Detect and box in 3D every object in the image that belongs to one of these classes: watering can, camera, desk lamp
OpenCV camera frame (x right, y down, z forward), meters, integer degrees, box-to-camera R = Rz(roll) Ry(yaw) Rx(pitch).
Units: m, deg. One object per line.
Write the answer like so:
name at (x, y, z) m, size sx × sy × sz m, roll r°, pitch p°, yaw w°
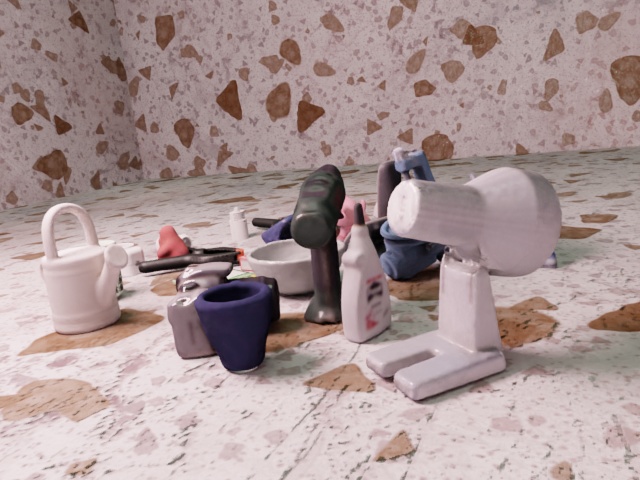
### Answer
watering can at (-0.371, 0.038, 0.890) m, size 0.172 × 0.194 × 0.101 m, roll -5°, pitch 13°, yaw 5°
camera at (-0.126, 0.083, 0.784) m, size 0.137 × 0.101 × 0.143 m, roll -6°, pitch 12°, yaw 0°
desk lamp at (0.152, 0.033, 0.613) m, size 0.204 × 0.214 × 0.117 m, roll -12°, pitch 14°, yaw -26°

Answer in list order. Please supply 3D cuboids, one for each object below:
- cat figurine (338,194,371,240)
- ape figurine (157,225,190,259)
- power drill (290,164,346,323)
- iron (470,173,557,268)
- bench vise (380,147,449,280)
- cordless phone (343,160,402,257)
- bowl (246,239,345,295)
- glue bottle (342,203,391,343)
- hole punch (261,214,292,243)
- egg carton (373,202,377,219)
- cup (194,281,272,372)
cat figurine at (0.070, -0.055, 1.278) m, size 0.067 × 0.118 × 0.128 m, roll 3°, pitch 15°, yaw 36°
ape figurine at (-0.317, 0.013, 1.217) m, size 0.076 × 0.092 × 0.078 m, roll 2°, pitch 15°, yaw 32°
power drill at (0.008, 0.003, 0.832) m, size 0.075 × 0.208 × 0.230 m, roll -4°, pitch 13°, yaw 8°
iron at (0.339, -0.044, 1.041) m, size 0.119 × 0.141 × 0.257 m, roll -10°, pitch 13°, yaw -17°
bench vise at (0.183, -0.056, 0.987) m, size 0.121 × 0.220 × 0.208 m, roll 6°, pitch 17°, yaw 44°
cordless phone at (0.108, -0.055, 1.101) m, size 0.148 × 0.185 × 0.093 m, roll -16°, pitch 16°, yaw -38°
bowl at (-0.036, 0.049, 0.959) m, size 0.167 × 0.075 × 0.167 m, roll -6°, pitch 12°, yaw 2°
glue bottle at (0.055, 0.038, 0.731) m, size 0.037 × 0.173 × 0.078 m, roll 3°, pitch 16°, yaw 36°
hole punch at (-0.068, -0.018, 1.240) m, size 0.100 × 0.091 × 0.109 m, roll 5°, pitch 17°, yaw 41°
egg carton at (0.198, -0.063, 1.365) m, size 0.107 × 0.069 × 0.150 m, roll -13°, pitch 14°, yaw -28°
cup at (-0.099, 0.103, 0.695) m, size 0.092 × 0.095 × 0.117 m, roll -8°, pitch 12°, yaw -6°
